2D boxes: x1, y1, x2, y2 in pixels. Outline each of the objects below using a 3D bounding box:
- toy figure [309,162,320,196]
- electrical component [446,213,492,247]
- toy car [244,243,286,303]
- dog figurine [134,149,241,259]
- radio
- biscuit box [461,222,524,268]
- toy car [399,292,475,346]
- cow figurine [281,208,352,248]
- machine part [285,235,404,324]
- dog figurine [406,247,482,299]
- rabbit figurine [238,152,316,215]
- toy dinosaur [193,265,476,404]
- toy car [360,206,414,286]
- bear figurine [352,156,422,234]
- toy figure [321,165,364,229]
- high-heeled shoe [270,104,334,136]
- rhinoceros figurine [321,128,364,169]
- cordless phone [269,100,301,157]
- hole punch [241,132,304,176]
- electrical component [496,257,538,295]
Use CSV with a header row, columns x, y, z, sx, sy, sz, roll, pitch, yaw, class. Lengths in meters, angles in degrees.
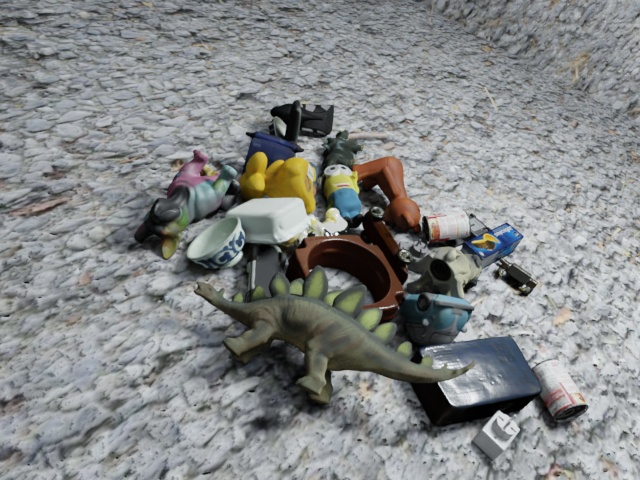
x,y,z,sx,sy,sz,roll,pitch,yaw,class
-0.038,-0.129,1.285,0.064,0.057,0.154,-12,38,18,toy figure
0.369,-0.019,1.361,0.119,0.047,0.075,-15,51,-39,electrical component
-0.104,0.080,1.020,0.073,0.056,0.202,16,41,-19,toy car
-0.265,-0.062,1.074,0.108,0.191,0.219,34,75,8,dog figurine
0.286,0.257,0.994,0.229,0.073,0.131,-2,47,-25,radio
0.423,0.018,1.334,0.202,0.059,0.063,-20,56,-40,biscuit box
0.214,0.157,1.039,0.109,0.162,0.103,14,78,-24,toy car
-0.004,-0.002,1.153,0.167,0.068,0.098,-21,62,-39,cow figurine
0.046,0.088,1.058,0.201,0.087,0.201,-4,46,-27,machine part
0.299,0.053,1.157,0.190,0.172,0.121,-30,73,-36,dog figurine
-0.108,-0.119,1.175,0.173,0.122,0.162,-2,-11,21,rabbit figurine
0.013,0.159,0.881,0.472,0.105,0.198,25,71,5,toy dinosaur
0.149,0.013,1.186,0.053,0.089,0.202,-6,46,-26,toy car
0.172,-0.101,1.329,0.120,0.132,0.196,15,59,-65,bear figurine
0.049,-0.101,1.277,0.082,0.089,0.180,10,49,-34,toy figure
-0.042,-0.343,1.502,0.145,0.086,0.249,9,11,9,high-heeled shoe
0.055,-0.228,1.434,0.112,0.073,0.190,13,41,5,rhinoceros figurine
-0.082,-0.279,1.331,0.089,0.184,0.147,4,43,-15,cordless phone
-0.121,-0.181,1.263,0.142,0.115,0.092,18,48,-5,hole punch
0.473,0.087,1.298,0.102,0.045,0.078,36,13,12,electrical component
